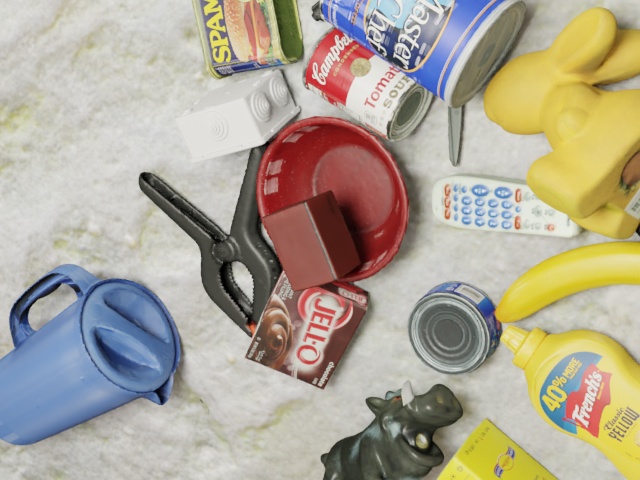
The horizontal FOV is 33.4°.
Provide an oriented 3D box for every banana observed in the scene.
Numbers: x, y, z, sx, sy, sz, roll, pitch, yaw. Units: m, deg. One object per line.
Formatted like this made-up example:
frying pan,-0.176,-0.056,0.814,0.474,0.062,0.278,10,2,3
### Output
banana,0.242,0.037,0.934,0.198,0.037,0.069,-6,101,30

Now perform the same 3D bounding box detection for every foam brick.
foam brick,-0.006,0.001,0.985,0.051,0.052,0.078,-20,94,32

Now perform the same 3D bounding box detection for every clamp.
clamp,-0.102,0.004,1.113,0.165,0.036,0.210,-5,105,30

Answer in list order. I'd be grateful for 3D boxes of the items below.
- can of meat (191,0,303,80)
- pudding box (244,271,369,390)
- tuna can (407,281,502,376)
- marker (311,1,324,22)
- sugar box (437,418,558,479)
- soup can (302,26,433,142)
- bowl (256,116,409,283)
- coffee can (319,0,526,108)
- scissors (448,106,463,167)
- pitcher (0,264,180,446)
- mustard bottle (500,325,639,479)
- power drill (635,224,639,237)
can of meat,-0.068,-0.211,1.019,0.084,0.057,0.102,-5,103,27
pudding box,-0.014,0.085,1.072,0.090,0.039,0.114,23,120,-5
tuna can,0.127,0.085,1.014,0.086,0.033,0.086,9,109,27
marker,0.034,-0.242,0.973,0.121,0.020,0.020,-41,84,32
sugar box,0.198,0.253,0.992,0.176,0.093,0.048,37,119,13
soup can,0.043,-0.141,0.966,0.102,0.068,0.069,35,119,21
bowl,0.021,-0.043,1.021,0.162,0.055,0.162,9,110,26
coffee can,0.085,-0.191,0.892,0.140,0.102,0.103,37,119,16
scissors,0.106,-0.174,0.957,0.096,0.016,0.202,24,115,23
pitcher,-0.287,0.139,1.208,0.243,0.144,0.149,-30,55,35
mustard bottle,0.245,0.136,0.950,0.192,0.058,0.096,34,116,16
power drill,0.355,-0.052,0.834,0.185,0.057,0.188,22,117,20
